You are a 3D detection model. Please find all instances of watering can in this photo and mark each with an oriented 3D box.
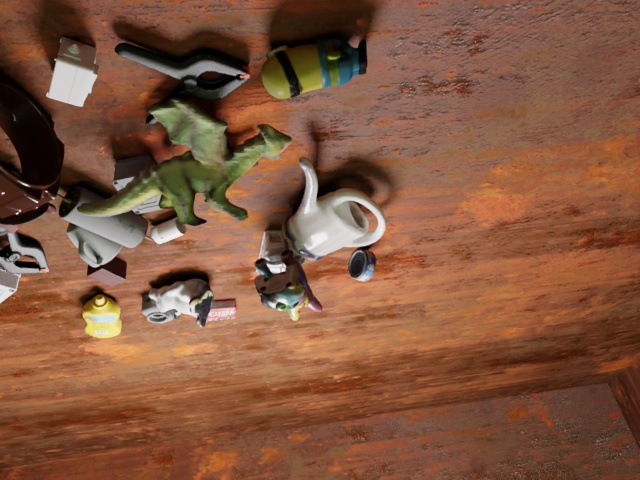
[{"bbox_3d":[0.004,-0.059,1.182,0.222,0.106,0.343,-31,137,26],"label":"watering can"}]

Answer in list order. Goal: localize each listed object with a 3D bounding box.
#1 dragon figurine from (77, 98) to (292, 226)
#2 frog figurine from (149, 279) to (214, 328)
[{"bbox_3d":[-0.254,-0.148,0.946,0.411,0.125,0.237,-4,123,-10],"label":"dragon figurine"},{"bbox_3d":[-0.378,0.155,1.414,0.160,0.124,0.135,19,162,22],"label":"frog figurine"}]
